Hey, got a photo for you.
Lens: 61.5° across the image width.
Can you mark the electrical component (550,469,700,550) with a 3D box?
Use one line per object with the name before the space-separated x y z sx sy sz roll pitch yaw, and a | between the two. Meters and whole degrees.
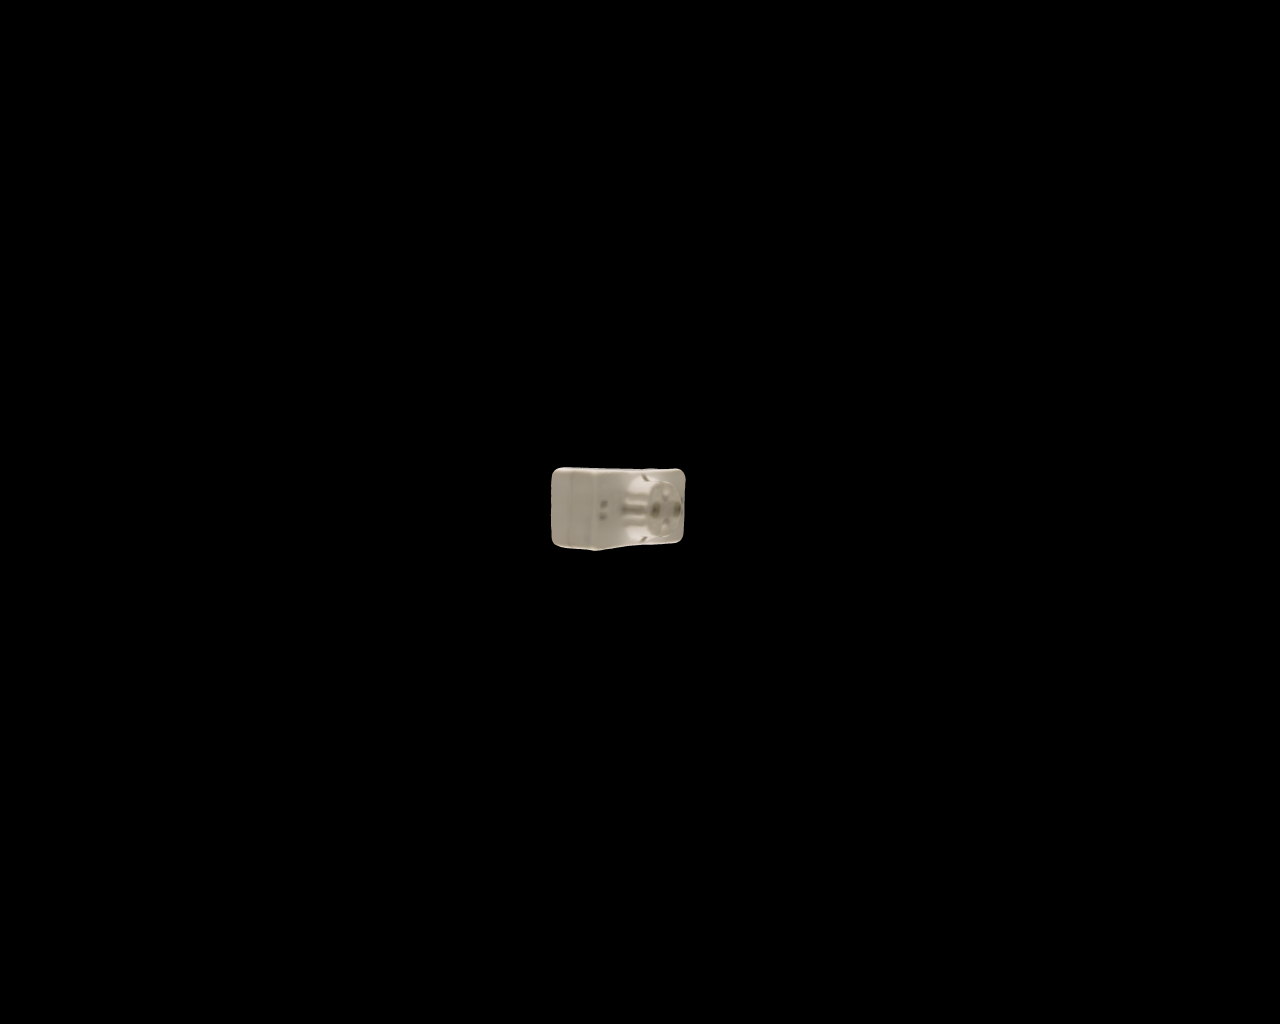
electrical component | 0.001 -0.003 0.650 0.076 0.047 0.083 2 3 43
